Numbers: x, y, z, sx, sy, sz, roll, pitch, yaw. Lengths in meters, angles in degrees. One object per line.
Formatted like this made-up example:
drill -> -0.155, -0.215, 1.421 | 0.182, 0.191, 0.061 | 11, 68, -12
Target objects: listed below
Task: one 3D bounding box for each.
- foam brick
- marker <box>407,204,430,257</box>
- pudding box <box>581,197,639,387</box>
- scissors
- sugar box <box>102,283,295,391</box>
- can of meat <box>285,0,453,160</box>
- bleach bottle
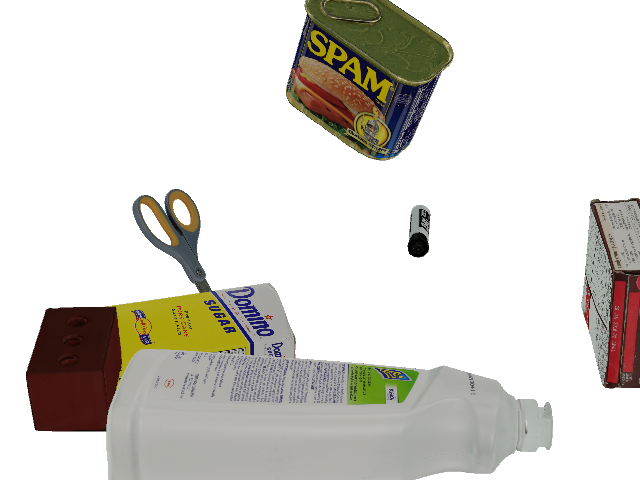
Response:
foam brick -> -0.170, 0.089, 0.746 | 0.053, 0.051, 0.078 | -1, 31, -3
marker -> 0.091, -0.009, 0.982 | 0.020, 0.020, 0.121 | 0, 16, 7
pudding box -> 0.205, 0.034, 0.726 | 0.039, 0.090, 0.113 | 0, 27, 4
scissors -> -0.138, 0.022, 1.228 | 0.016, 0.201, 0.096 | -28, 16, 39
sugar box -> -0.119, 0.091, 1.015 | 0.176, 0.048, 0.093 | -10, 36, -13
can of meat -> 0.029, -0.114, 0.729 | 0.102, 0.084, 0.057 | 37, 52, 14
bleach bottle -> 0.009, 0.109, 0.626 | 0.251, 0.068, 0.102 | 2, 21, 2
